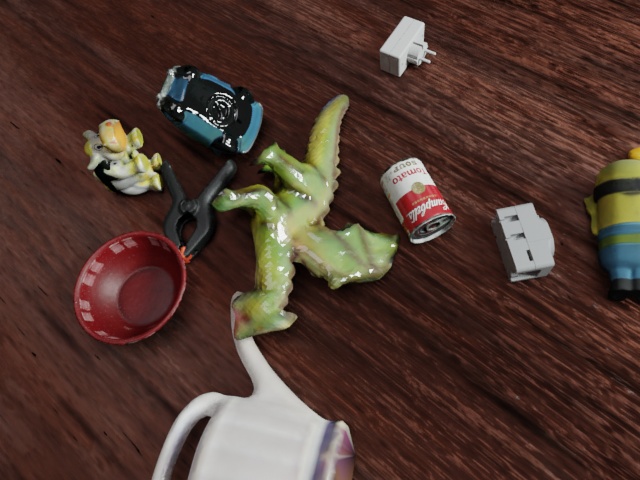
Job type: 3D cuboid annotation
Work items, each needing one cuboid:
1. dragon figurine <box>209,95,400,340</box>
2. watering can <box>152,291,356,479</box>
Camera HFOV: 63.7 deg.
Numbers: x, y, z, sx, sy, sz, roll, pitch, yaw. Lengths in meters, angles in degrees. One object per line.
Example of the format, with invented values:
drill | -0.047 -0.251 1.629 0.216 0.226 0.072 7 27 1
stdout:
dragon figurine | 0.002 -0.037 0.726 0.243 0.120 0.417 40 63 4
watering can | -0.067 0.227 0.601 0.224 0.101 0.355 8 58 11
